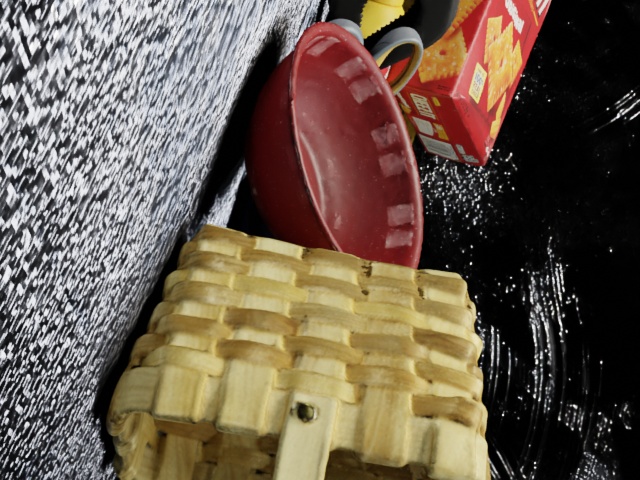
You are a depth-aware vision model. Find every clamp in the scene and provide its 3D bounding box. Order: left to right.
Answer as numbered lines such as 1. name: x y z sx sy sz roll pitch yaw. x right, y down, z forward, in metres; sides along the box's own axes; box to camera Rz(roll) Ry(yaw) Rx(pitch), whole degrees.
1. clamp: 0.059 -0.194 0.727 0.210 0.164 0.036 -44 -147 38

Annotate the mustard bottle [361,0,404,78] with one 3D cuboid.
1. mustard bottle: 0.027 -0.136 0.862 0.096 0.058 0.192 -37 149 -63

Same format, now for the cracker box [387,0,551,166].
1. cracker box: 0.147 -0.195 0.973 0.213 0.072 0.164 -66 156 -10

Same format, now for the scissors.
1. scissors: -0.010 -0.087 0.781 0.202 0.096 0.016 -42 -134 25

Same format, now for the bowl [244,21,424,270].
1. bowl: 0.003 -0.042 0.623 0.162 0.055 0.162 38 44 -51
